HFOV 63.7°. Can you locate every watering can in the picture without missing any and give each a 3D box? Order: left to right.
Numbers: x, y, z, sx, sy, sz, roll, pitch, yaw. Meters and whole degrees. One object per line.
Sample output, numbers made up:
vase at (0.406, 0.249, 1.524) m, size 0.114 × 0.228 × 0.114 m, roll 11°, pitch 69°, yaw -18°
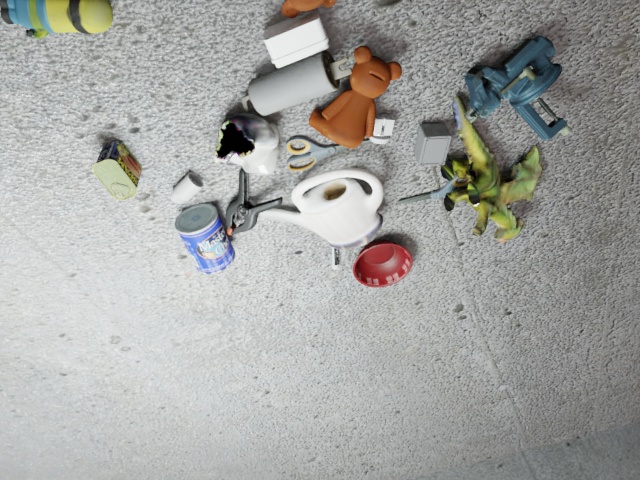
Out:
watering can at (0.004, -0.062, 1.232) m, size 0.345 × 0.106 × 0.220 m, roll -19°, pitch 132°, yaw 25°

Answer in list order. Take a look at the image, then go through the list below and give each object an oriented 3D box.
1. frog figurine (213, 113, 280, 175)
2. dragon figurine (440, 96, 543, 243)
frog figurine at (-0.138, -0.202, 1.101) m, size 0.136 × 0.124 × 0.159 m, roll -31°, pitch 164°, yaw 27°
dragon figurine at (0.422, -0.159, 1.221) m, size 0.244 × 0.124 × 0.402 m, roll -19°, pitch 118°, yaw -20°
